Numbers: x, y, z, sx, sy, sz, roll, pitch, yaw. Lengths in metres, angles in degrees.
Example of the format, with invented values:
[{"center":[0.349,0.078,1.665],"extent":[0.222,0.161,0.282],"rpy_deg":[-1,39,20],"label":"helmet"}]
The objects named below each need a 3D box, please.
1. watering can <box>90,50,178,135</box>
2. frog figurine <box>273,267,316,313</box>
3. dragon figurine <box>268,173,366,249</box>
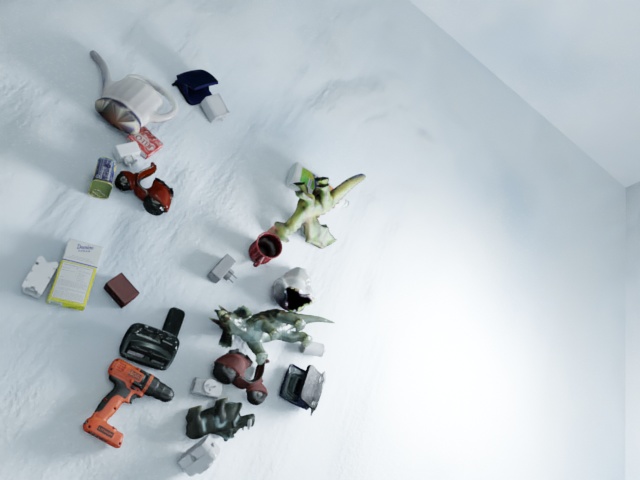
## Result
[{"center":[-0.627,-0.462,1.631],"extent":[0.347,0.102,0.229],"rpy_deg":[29,50,-3],"label":"watering can"},{"center":[-0.088,0.154,1.673],"extent":[0.137,0.120,0.163],"rpy_deg":[12,26,-18],"label":"frog figurine"},{"center":[0.006,-0.092,1.819],"extent":[0.412,0.123,0.240],"rpy_deg":[-13,108,-27],"label":"dragon figurine"}]
